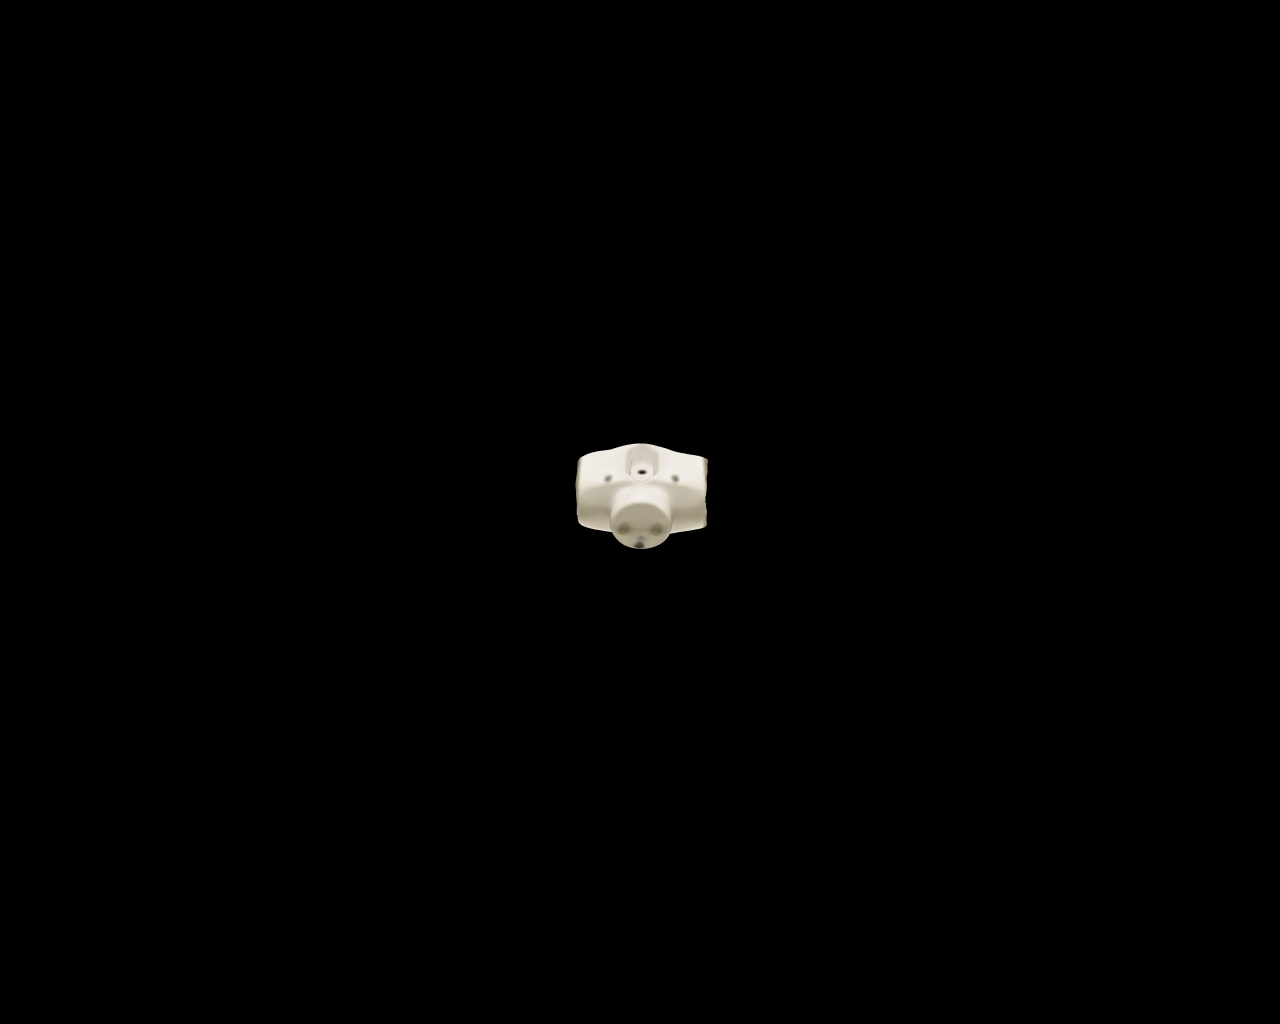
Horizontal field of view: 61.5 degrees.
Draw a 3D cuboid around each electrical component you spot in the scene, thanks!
[{"bbox_3d":[0.001,-0.003,0.650,0.077,0.043,0.079,2,36,2],"label":"electrical component"}]
